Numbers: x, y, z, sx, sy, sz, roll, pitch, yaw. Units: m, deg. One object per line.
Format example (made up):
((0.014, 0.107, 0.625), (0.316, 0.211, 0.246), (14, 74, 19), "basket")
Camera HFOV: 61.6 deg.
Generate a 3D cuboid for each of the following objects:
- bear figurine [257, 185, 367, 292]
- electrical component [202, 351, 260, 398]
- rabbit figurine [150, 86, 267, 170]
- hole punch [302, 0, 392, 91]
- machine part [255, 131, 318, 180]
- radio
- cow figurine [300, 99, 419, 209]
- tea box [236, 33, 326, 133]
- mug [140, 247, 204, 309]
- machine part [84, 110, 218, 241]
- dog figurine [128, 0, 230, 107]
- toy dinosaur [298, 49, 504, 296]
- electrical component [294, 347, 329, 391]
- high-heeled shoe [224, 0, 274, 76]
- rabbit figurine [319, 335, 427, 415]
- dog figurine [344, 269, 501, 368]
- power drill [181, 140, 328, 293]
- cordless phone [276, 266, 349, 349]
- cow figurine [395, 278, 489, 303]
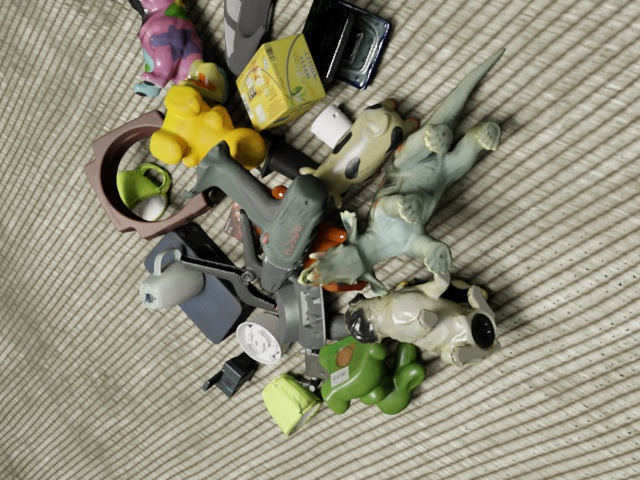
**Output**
((-0.004, -0.003, 0.902), (0.196, 0.132, 0.120), (43, 122, 29), "bear figurine")
((-0.177, 0.273, 1.078), (0.048, 0.119, 0.074), (37, 118, 14), "electrical component")
((-0.163, -0.155, 0.877), (0.173, 0.162, 0.122), (19, 87, 14), "rabbit figurine")
((0.031, -0.292, 0.795), (0.116, 0.092, 0.142), (51, 132, 40), "hole punch")
((-0.058, -0.130, 0.921), (0.139, 0.039, 0.084), (29, 111, 20), "machine part")
((-0.235, 0.082, 1.073), (0.229, 0.073, 0.131), (46, 122, 6), "radio")
((0.049, -0.119, 0.810), (0.085, 0.127, 0.195), (48, 122, 10), "cow figurine")
((-0.064, -0.232, 0.820), (0.170, 0.068, 0.098), (-1, 112, 67), "tea box")
((-0.277, 0.074, 0.985), (0.081, 0.107, 0.109), (8, 113, 24), "mug")
((-0.301, -0.116, 0.982), (0.201, 0.087, 0.201), (-28, 92, -1), "machine part")
((-0.233, -0.345, 0.905), (0.108, 0.191, 0.219), (-176, 96, -67), "dog figurine")
((0.127, -0.074, 0.755), (0.131, 0.405, 0.192), (39, 164, -21), "toy dinosaur")
((-0.006, 0.239, 1.013), (0.078, 0.045, 0.102), (13, 113, 27), "electrical component")
((-0.124, -0.396, 0.864), (0.145, 0.086, 0.248), (-12, 82, 63), "high-heeled shoe")
((0.102, 0.229, 0.915), (0.159, 0.121, 0.170), (-39, 123, 16), "rabbit figurine")
((0.146, 0.131, 0.796), (0.172, 0.121, 0.190), (46, 144, -11), "dog figurine")
((-0.103, -0.035, 0.805), (0.207, 0.086, 0.232), (41, 133, 2), "power drill")
((0.021, 0.125, 0.951), (0.184, 0.089, 0.146), (2, 108, 17), "cordless phone")
((0.175, 0.099, 0.849), (0.168, 0.068, 0.098), (16, 110, 22), "cow figurine")
